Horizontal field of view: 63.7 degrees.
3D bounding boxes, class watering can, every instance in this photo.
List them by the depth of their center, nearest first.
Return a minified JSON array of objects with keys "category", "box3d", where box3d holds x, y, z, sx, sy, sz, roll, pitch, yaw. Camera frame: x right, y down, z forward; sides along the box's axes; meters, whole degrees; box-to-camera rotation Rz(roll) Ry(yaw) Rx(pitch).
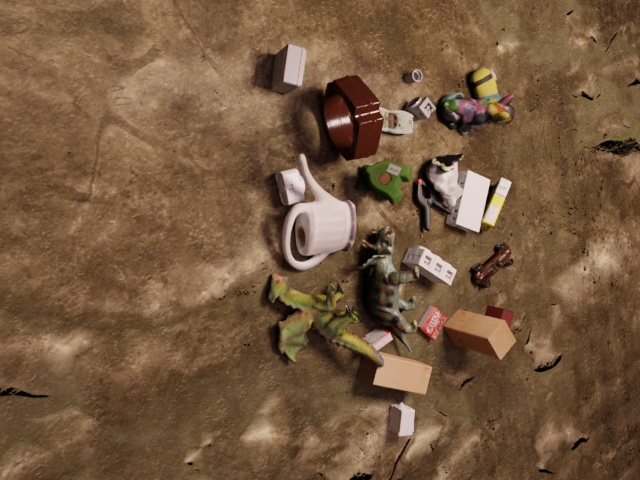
[{"category":"watering can","box3d":[0.004,-0.072,1.440,0.225,0.342,0.105,-5,26,-30]}]

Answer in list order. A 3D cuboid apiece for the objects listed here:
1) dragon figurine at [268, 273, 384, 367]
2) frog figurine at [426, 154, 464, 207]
[{"category":"dragon figurine","box3d":[-0.006,0.257,1.469,0.242,0.407,0.123,-31,10,2]},{"category":"frog figurine","box3d":[0.411,-0.194,1.690,0.123,0.156,0.140,6,37,19]}]
